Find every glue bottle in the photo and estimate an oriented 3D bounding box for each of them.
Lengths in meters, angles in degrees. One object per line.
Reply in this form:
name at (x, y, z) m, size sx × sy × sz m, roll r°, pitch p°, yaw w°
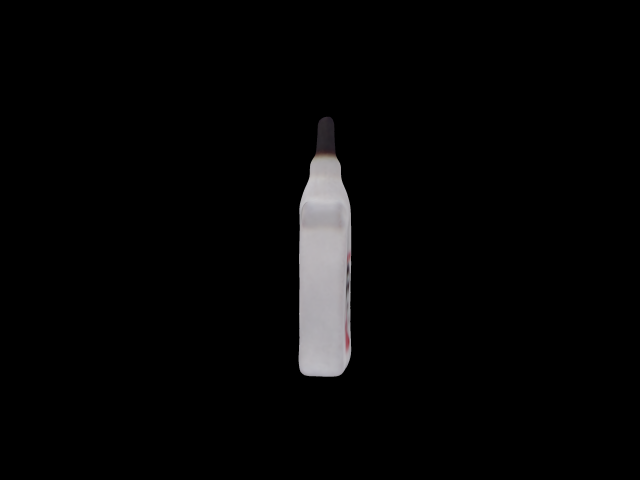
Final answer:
glue bottle at (0.004, 0.001, 0.400) m, size 0.037 × 0.173 × 0.078 m, roll 0°, pitch 4°, yaw 3°
